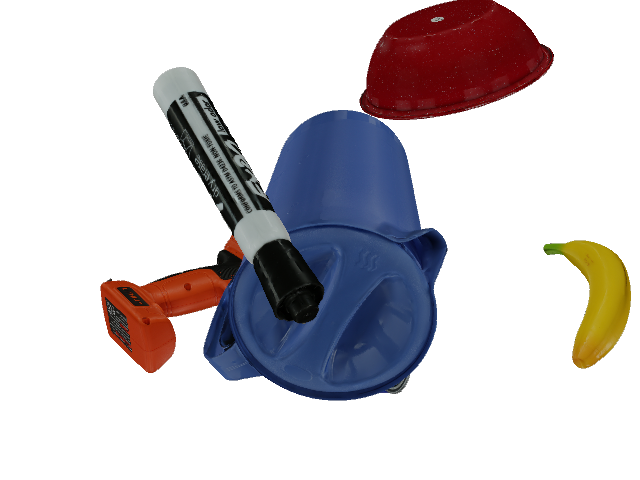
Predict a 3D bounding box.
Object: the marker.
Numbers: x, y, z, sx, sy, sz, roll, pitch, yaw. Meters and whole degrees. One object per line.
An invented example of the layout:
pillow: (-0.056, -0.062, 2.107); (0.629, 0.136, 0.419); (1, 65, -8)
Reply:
marker: (-0.031, -0.018, 0.384); (0.020, 0.121, 0.020); (-21, -35, -16)

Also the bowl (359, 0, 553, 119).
bowl: (0.103, -0.155, 0.865); (0.162, 0.055, 0.162); (-15, 24, 7)

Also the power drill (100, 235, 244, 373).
power drill: (-0.085, 0.055, 0.946); (0.187, 0.057, 0.185); (-17, 25, -29)

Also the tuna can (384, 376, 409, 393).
tuna can: (0.064, 0.117, 1.115); (0.034, 0.086, 0.086); (-2, -1, 31)

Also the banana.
banana: (0.259, 0.051, 1.007); (0.070, 0.037, 0.197); (-28, 24, 18)

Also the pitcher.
pitcher: (0.004, 0.000, 0.779); (0.149, 0.145, 0.242); (8, 27, -1)
